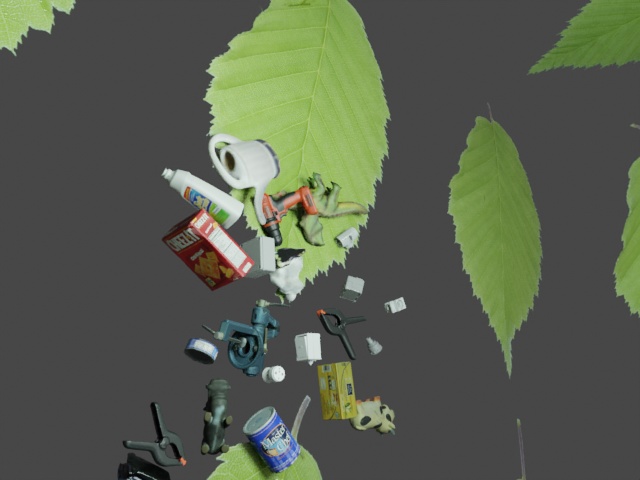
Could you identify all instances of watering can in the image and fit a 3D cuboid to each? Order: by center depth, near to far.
[{"bbox_3d":[-0.216,-0.210,1.655,0.227,0.102,0.350,-24,74,-45],"label":"watering can"}]

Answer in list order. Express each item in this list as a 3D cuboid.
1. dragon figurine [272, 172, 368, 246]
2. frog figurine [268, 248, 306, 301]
[{"bbox_3d":[0.006,-0.094,1.861,0.406,0.122,0.246,28,72,-30],"label":"dragon figurine"},{"bbox_3d":[-0.106,0.110,1.665,0.140,0.123,0.156,-50,145,-51],"label":"frog figurine"}]
